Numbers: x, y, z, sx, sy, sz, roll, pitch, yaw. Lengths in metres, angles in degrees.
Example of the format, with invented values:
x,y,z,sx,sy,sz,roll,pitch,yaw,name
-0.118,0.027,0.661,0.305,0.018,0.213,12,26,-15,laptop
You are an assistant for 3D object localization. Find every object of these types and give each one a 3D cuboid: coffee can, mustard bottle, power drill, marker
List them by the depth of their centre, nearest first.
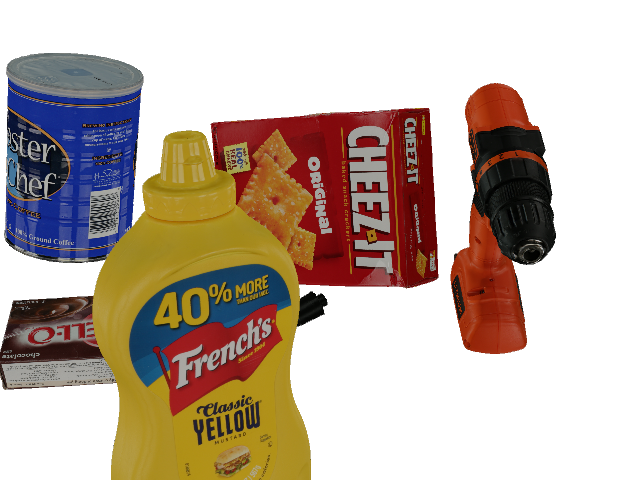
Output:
x,y,z,sx,sy,sz,roll,pitch,yaw,name
-0.055,0.044,0.494,0.096,0.192,0.058,-12,22,-25,mustard bottle
-0.048,0.070,0.751,0.121,0.020,0.020,-29,6,-10,marker
0.140,-0.001,0.824,0.057,0.188,0.184,1,42,0,power drill
-0.195,-0.067,0.842,0.102,0.140,0.103,7,23,-3,coffee can

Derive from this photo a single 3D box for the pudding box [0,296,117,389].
x,y,z,sx,sy,sz,roll,pitch,yaw,name
-0.228,0.091,0.969,0.113,0.039,0.090,-5,33,-2,pudding box

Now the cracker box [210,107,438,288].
x,y,z,sx,sy,sz,roll,pitch,yaw,name
0.001,-0.040,1.029,0.214,0.164,0.072,1,9,34,cracker box
